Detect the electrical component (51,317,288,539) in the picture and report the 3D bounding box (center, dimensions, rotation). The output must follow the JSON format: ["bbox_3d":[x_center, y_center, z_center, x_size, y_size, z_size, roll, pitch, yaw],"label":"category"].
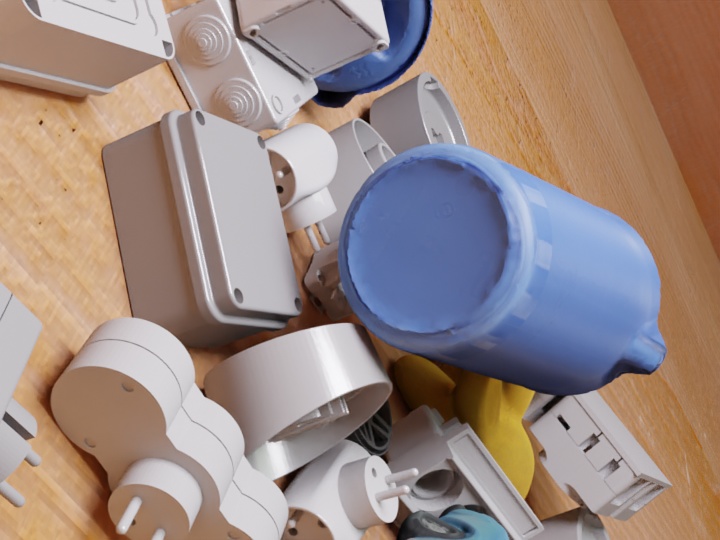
[{"bbox_3d":[-0.086,0.095,0.471,0.138,0.052,0.073,60,25,-23],"label":"electrical component"}]

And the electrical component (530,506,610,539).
[{"bbox_3d":[0.177,0.259,0.909,0.108,0.060,0.108,47,33,-43],"label":"electrical component"}]

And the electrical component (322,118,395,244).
[{"bbox_3d":[0.001,-0.060,0.796,0.099,0.064,0.099,50,19,-24],"label":"electrical component"}]

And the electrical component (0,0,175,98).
[{"bbox_3d":[-0.148,-0.130,0.502,0.113,0.057,0.078,0,72,-65],"label":"electrical component"}]

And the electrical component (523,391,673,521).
[{"bbox_3d":[0.178,0.128,0.941,0.186,0.060,0.105,55,13,30],"label":"electrical component"}]

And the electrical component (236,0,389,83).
[{"bbox_3d":[-0.027,-0.164,0.659,0.096,0.062,0.061,25,50,-59],"label":"electrical component"}]

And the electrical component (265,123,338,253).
[{"bbox_3d":[-0.040,-0.050,0.694,0.079,0.043,0.077,66,24,-10],"label":"electrical component"}]

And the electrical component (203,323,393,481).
[{"bbox_3d":[-0.032,0.069,0.559,0.099,0.099,0.064,14,54,-63],"label":"electrical component"}]

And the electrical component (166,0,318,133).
[{"bbox_3d":[-0.075,-0.131,0.675,0.099,0.048,0.099,64,24,-14],"label":"electrical component"}]

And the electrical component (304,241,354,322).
[{"bbox_3d":[0.000,0.000,0.717,0.042,0.064,0.081,56,27,-23],"label":"electrical component"}]

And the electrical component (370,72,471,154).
[{"bbox_3d":[0.047,-0.105,0.905,0.108,0.060,0.108,47,33,-43],"label":"electrical component"}]

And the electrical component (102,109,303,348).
[{"bbox_3d":[-0.081,-0.020,0.564,0.078,0.057,0.113,13,61,-63],"label":"electrical component"}]

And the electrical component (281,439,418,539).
[{"bbox_3d":[-0.005,0.125,0.590,0.043,0.079,0.077,65,24,-10],"label":"electrical component"}]

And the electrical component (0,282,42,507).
[{"bbox_3d":[-0.143,0.055,0.385,0.075,0.047,0.083,54,28,-33],"label":"electrical component"}]

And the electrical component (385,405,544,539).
[{"bbox_3d":[0.063,0.153,0.735,0.121,0.079,0.063,54,7,-34],"label":"electrical component"}]
